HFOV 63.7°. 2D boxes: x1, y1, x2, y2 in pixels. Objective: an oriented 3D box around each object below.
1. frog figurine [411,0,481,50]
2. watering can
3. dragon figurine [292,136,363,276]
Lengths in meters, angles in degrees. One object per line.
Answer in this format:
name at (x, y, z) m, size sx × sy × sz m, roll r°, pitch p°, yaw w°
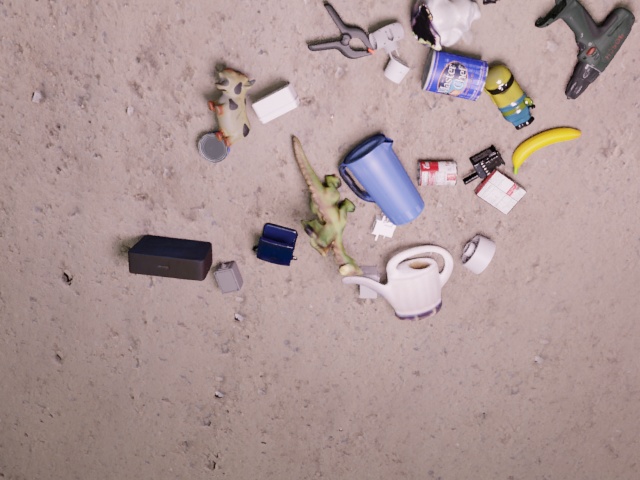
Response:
frog figurine at (0.306, -0.548, 1.261) m, size 0.161 × 0.122 × 0.136 m, roll -36°, pitch 100°, yaw -19°
watering can at (0.240, 0.140, 1.518) m, size 0.349 × 0.105 × 0.221 m, roll -17°, pitch 111°, yaw -11°
dragon figurine at (0.004, -0.071, 1.403) m, size 0.121 × 0.248 × 0.405 m, roll -26°, pitch 111°, yaw 21°
